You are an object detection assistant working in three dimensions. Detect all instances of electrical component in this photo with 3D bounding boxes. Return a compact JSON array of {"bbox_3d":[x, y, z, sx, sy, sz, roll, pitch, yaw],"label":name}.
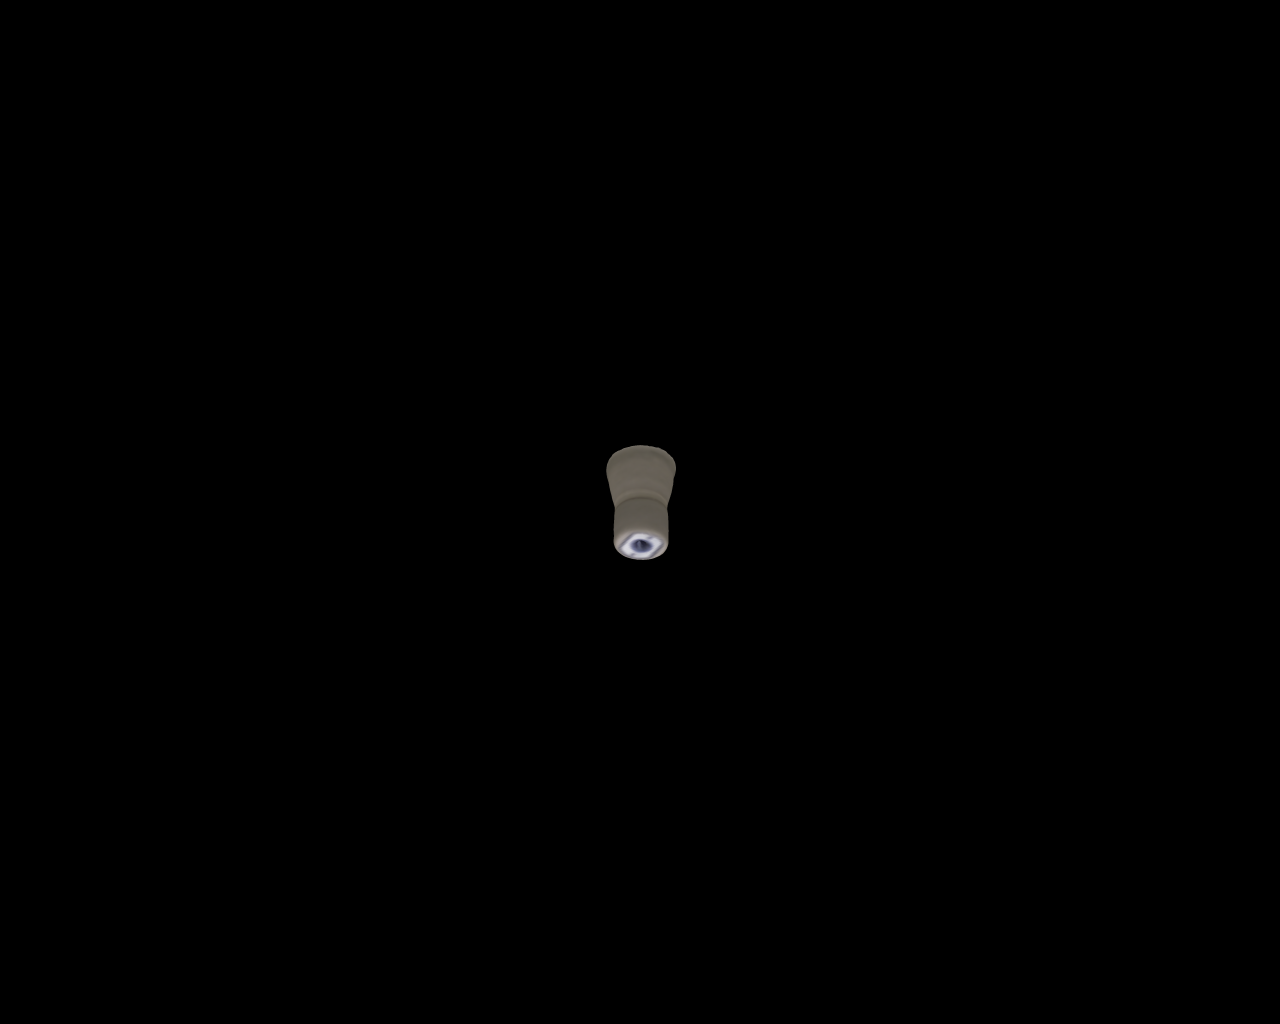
[{"bbox_3d":[0.001,-0.003,0.650,0.044,0.065,0.044,0,-38,0],"label":"electrical component"}]
